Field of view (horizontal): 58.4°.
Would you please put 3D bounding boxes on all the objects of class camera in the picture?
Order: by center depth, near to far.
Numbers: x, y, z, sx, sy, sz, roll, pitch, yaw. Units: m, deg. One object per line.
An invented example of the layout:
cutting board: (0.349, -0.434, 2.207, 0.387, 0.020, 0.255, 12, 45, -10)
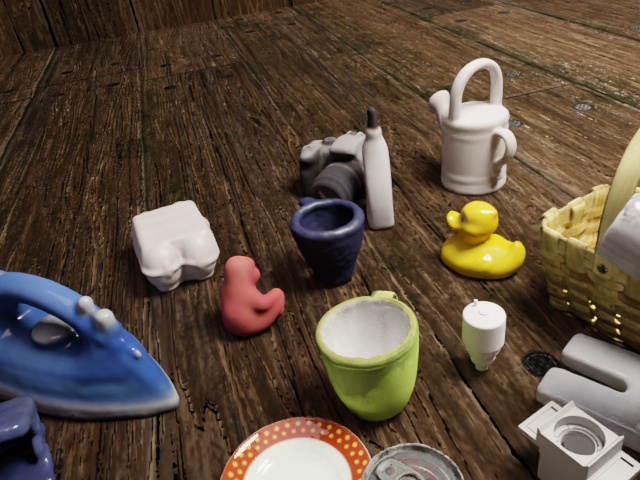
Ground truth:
camera: (0.023, -0.103, 0.882, 0.142, 0.101, 0.137, 10, 36, 25)

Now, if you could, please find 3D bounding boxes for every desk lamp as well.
desk lamp: (0.289, 0.074, 0.445, 0.202, 0.214, 0.118, 21, 42, 37)

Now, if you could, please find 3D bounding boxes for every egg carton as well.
egg carton: (-0.200, 0.004, 0.790, 0.107, 0.069, 0.150, -19, 34, -17)

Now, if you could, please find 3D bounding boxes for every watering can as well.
watering can: (0.227, -0.177, 0.868, 0.172, 0.194, 0.101, 20, 42, 36)

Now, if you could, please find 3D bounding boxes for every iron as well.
iron: (-0.267, 0.094, 0.596, 0.257, 0.142, 0.119, 8, 36, 23)

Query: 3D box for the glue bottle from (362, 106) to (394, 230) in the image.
glue bottle: (0.078, -0.105, 0.806, 0.037, 0.173, 0.078, -8, 32, 0)

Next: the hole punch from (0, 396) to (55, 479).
hole punch: (-0.306, 0.186, 0.509, 0.109, 0.091, 0.100, -23, 35, -22)

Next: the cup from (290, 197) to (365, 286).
cup: (0.007, 0.003, 0.726, 0.092, 0.095, 0.117, -20, 35, -19)

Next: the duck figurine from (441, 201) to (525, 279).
duck figurine: (0.201, -0.006, 0.707, 0.104, 0.086, 0.078, 15, 39, 31)

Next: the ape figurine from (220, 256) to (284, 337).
ape figurine: (-0.085, 0.059, 0.660, 0.077, 0.092, 0.076, 20, 42, 37)
